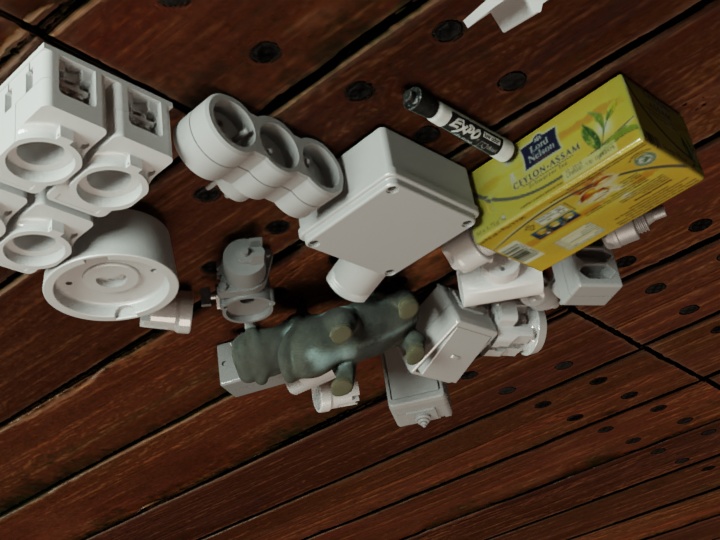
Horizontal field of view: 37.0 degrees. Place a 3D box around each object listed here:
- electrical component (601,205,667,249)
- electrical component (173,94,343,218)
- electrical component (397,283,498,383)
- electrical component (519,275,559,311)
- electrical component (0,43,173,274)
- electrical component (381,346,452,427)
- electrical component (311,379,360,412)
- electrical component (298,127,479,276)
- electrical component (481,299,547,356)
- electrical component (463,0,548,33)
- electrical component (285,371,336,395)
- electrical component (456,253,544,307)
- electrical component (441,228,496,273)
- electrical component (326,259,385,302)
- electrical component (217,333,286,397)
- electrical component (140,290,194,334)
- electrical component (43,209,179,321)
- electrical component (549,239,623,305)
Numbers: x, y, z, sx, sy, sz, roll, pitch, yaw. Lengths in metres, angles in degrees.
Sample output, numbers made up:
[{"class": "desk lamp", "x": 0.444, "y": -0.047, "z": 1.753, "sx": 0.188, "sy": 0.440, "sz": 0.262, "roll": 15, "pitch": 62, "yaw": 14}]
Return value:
[{"class": "electrical component", "x": 0.250, "y": -0.044, "z": 0.987, "sx": 0.061, "sy": 0.035, "sz": 0.035, "roll": -22, "pitch": 148, "yaw": 17}, {"class": "electrical component", "x": -0.086, "y": -0.076, "z": 0.815, "sx": 0.074, "sy": 0.052, "sz": 0.138, "roll": -32, "pitch": 143, "yaw": 33}, {"class": "electrical component", "x": 0.091, "y": 0.063, "z": 1.081, "sx": 0.062, "sy": 0.061, "sz": 0.096, "roll": 18, "pitch": 123, "yaw": -39}, {"class": "electrical component", "x": 0.184, "y": 0.025, "z": 1.087, "sx": 0.035, "sy": 0.035, "sz": 0.061, "roll": -26, "pitch": 149, "yaw": 26}, {"class": "electrical component", "x": -0.233, "y": -0.069, "z": 0.778, "sx": 0.186, "sy": 0.060, "sz": 0.105, "roll": -32, "pitch": 144, "yaw": 33}, {"class": "electrical component", "x": 0.060, "y": 0.121, "z": 1.153, "sx": 0.062, "sy": 0.096, "sz": 0.061, "roll": -13, "pitch": 146, "yaw": 7}, {"class": "electrical component", "x": -0.028, "y": 0.138, "z": 1.217, "sx": 0.046, "sy": 0.040, "sz": 0.040, "roll": -7, "pitch": 151, "yaw": -18}, {"class": "electrical component", "x": 0.021, "y": -0.053, "z": 0.882, "sx": 0.109, "sy": 0.056, "sz": 0.109, "roll": 20, "pitch": 139, "yaw": -41}, {"class": "electrical component", "x": 0.157, "y": 0.059, "z": 1.115, "sx": 0.057, "sy": 0.058, "sz": 0.078, "roll": 4, "pitch": 148, "yaw": -17}, {"class": "electrical component", "x": 0.093, "y": -0.180, "z": 0.617, "sx": 0.079, "sy": 0.063, "sz": 0.121, "roll": -34, "pitch": -173, "yaw": 3}, {"class": "electrical component", "x": -0.051, "y": 0.102, "z": 1.142, "sx": 0.081, "sy": 0.043, "sz": 0.043, "roll": -27, "pitch": 146, "yaw": 27}, {"class": "electrical component", "x": 0.132, "y": 0.000, "z": 1.018, "sx": 0.077, "sy": 0.043, "sz": 0.079, "roll": -9, "pitch": 150, "yaw": 0}, {"class": "electrical component", "x": 0.107, "y": -0.027, "z": 0.965, "sx": 0.062, "sy": 0.043, "sz": 0.043, "roll": -30, "pitch": 144, "yaw": 29}, {"class": "electrical component", "x": 0.000, "y": 0.000, "z": 0.981, "sx": 0.043, "sy": 0.043, "sz": 0.081, "roll": 5, "pitch": 147, "yaw": -24}, {"class": "electrical component", "x": -0.107, "y": 0.086, "z": 1.094, "sx": 0.083, "sy": 0.047, "sz": 0.075, "roll": -17, "pitch": 149, "yaw": 13}, {"class": "electrical component", "x": -0.180, "y": 0.038, "z": 0.999, "sx": 0.046, "sy": 0.040, "sz": 0.040, "roll": 5, "pitch": 148, "yaw": -12}, {"class": "electrical component", "x": -0.206, "y": -0.010, "z": 0.887, "sx": 0.108, "sy": 0.060, "sz": 0.108, "roll": -7, "pitch": 150, "yaw": -4}, {"class": "electrical component", "x": 0.206, "y": 0.006, "z": 1.028, "sx": 0.047, "sy": 0.065, "sz": 0.076, "roll": 1, "pitch": 149, "yaw": -18}]
